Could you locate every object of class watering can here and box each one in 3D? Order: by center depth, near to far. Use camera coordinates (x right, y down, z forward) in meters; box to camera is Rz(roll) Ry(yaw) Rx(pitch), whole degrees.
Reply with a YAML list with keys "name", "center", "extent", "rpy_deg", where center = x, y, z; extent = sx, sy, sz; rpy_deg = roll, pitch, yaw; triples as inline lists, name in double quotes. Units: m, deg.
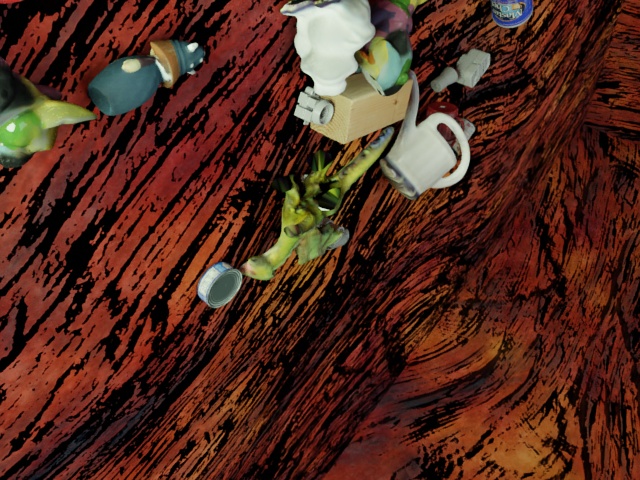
- name: "watering can"
  center: [0.240, -0.237, 1.280]
  extent: [0.342, 0.223, 0.106]
  rpy_deg: [43, 8, -34]

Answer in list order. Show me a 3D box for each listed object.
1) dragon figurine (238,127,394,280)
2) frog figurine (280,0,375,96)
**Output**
- name: "dragon figurine"
  center: [0.003, -0.054, 1.070]
  extent: [0.414, 0.124, 0.237]
  rpy_deg: [-35, -25, -18]
- name: "frog figurine"
  center: [0.024, -0.316, 0.818]
  extent: [0.137, 0.156, 0.126]
  rpy_deg: [-6, 41, 24]
